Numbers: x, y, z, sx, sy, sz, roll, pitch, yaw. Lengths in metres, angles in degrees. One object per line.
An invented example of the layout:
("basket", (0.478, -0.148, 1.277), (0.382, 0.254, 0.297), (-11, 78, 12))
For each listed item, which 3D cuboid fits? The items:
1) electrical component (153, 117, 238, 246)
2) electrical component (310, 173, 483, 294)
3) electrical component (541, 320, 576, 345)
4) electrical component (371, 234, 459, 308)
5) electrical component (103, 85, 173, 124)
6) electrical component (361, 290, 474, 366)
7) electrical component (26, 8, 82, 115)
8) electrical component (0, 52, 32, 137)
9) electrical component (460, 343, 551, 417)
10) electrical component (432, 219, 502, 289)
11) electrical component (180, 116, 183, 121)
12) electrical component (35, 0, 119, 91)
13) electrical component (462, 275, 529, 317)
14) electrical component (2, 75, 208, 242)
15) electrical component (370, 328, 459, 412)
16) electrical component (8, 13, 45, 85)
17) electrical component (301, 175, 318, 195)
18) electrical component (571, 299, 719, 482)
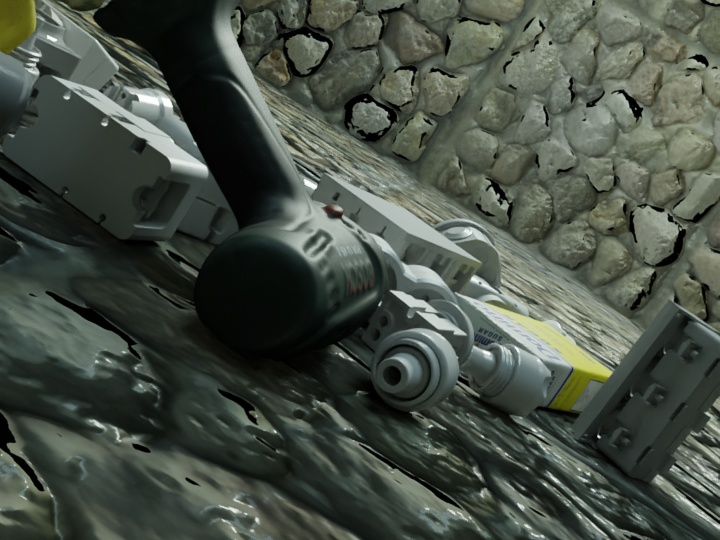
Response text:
("electrical component", (-0.094, -0.054, 0.674), (0.054, 0.059, 0.095), (40, 11, 39))
("electrical component", (0.021, -0.014, 0.860), (0.089, 0.061, 0.150), (37, 9, 27))
("electrical component", (0.182, 0.079, 0.987), (0.062, 0.048, 0.048), (37, 6, -25))
("electrical component", (0.000, 0.000, 0.733), (0.138, 0.052, 0.073), (31, 8, -14))
("electrical component", (-0.176, -0.124, 0.842), (0.040, 0.040, 0.046), (37, 16, 24))
("electrical component", (0.040, 0.042, 0.674), (0.066, 0.048, 0.055), (39, 18, 33))
("electrical component", (-0.234, -0.150, 0.716), (0.089, 0.055, 0.050), (38, 10, 31))
("electrical component", (-0.207, -0.099, 0.562), (0.055, 0.045, 0.045), (26, 11, -43))
("electrical component", (0.092, 0.069, 0.716), (0.062, 0.043, 0.043), (28, 10, -24))
("electrical component", (0.094, -0.004, 1.018), (0.080, 0.080, 0.051), (30, 14, -17))
("electrical component", (-0.135, -0.134, 1.001), (0.047, 0.055, 0.055), (33, 8, 26))
("electrical component", (-0.235, -0.171, 0.793), (0.083, 0.047, 0.075), (37, -9, 27))
("electrical component", (0.113, 0.038, 0.962), (0.077, 0.043, 0.079), (31, 9, -15))
("electrical component", (-0.134, -0.059, 0.580), (0.089, 0.050, 0.056), (35, 9, 13))
("electrical component", (0.026, 0.053, 0.561), (0.043, 0.043, 0.062), (35, 10, 16))
("electrical component", (-0.213, -0.129, 0.648), (0.048, 0.062, 0.048), (32, 9, -6))
("electrical component", (-0.043, -0.050, 0.890), (0.055, 0.045, 0.045), (27, 10, -33))
("electrical component", (0.224, 0.092, 0.800), (0.079, 0.121, 0.063), (24, 15, -47))
